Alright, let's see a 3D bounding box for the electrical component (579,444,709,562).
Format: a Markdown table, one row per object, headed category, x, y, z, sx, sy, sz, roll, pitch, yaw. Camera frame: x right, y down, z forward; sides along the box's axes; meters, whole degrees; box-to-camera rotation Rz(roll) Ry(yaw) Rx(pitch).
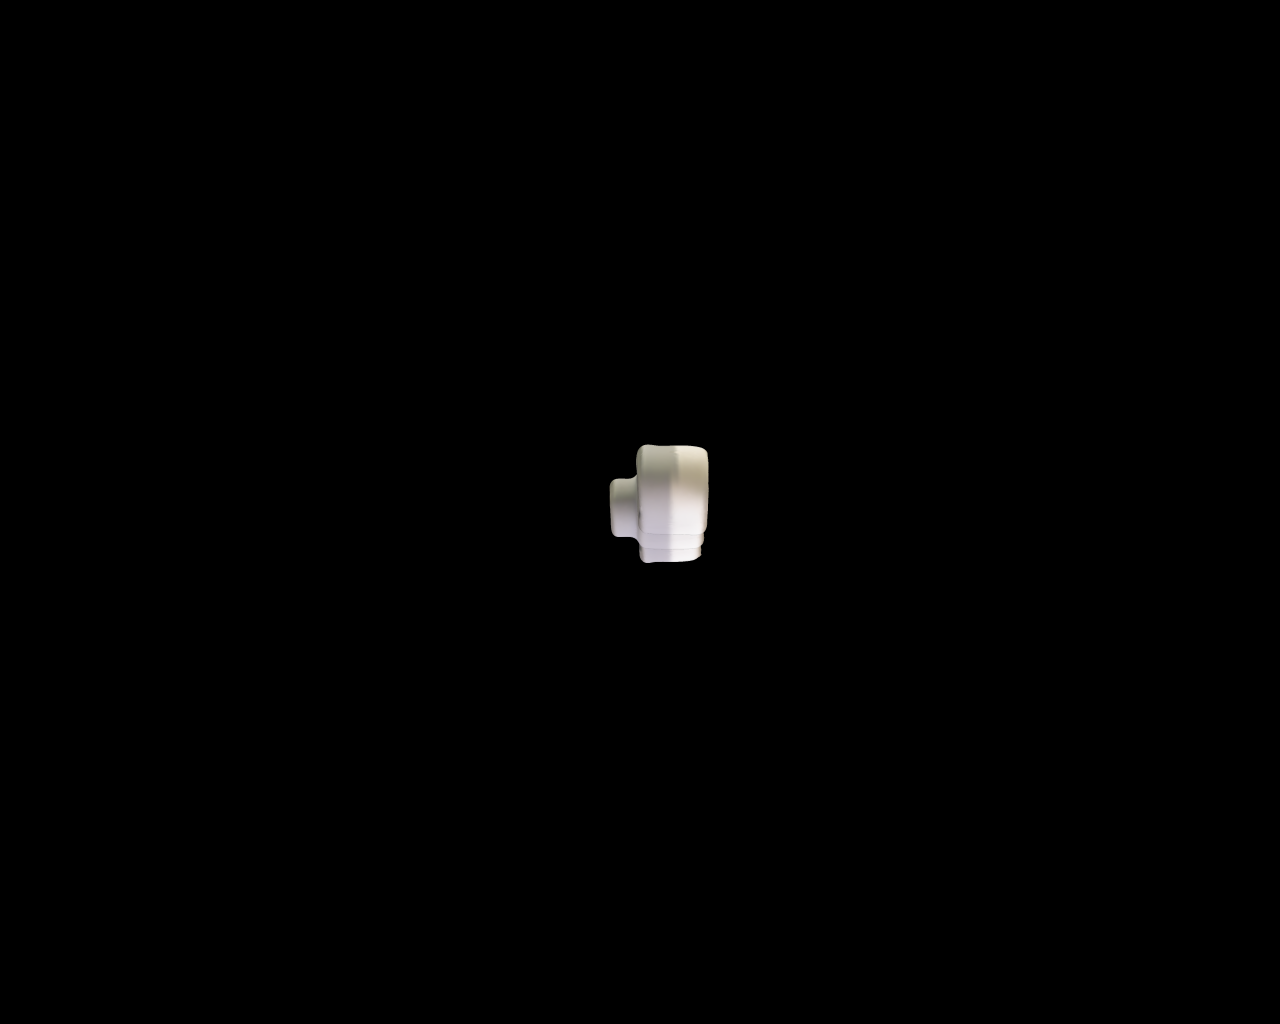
| category | x | y | z | sx | sy | sz | roll | pitch | yaw |
| --- | --- | --- | --- | --- | --- | --- | --- | --- | --- |
| electrical component | 0.001 | -0.003 | 0.650 | 0.074 | 0.052 | 0.138 | 0 | -13 | 0 |
